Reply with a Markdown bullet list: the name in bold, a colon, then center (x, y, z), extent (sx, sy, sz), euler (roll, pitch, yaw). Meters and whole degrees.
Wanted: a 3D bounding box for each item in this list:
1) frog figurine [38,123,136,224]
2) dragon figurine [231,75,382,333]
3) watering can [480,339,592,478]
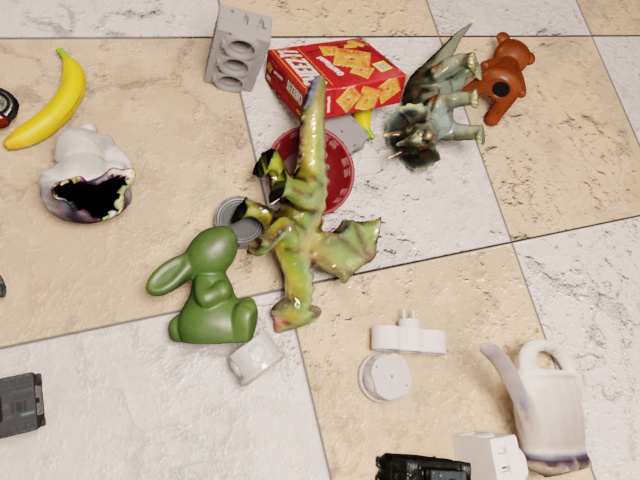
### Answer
- **frog figurine**: center (-0.361, -0.103, 0.790), extent (0.138, 0.120, 0.162), euler (-31, 49, -18)
- **dragon figurine**: center (0.003, -0.043, 0.854), extent (0.240, 0.122, 0.414), euler (31, 79, -30)
- **watering can**: center (0.369, 0.281, 0.875), extent (0.346, 0.103, 0.228), euler (16, 66, -41)
